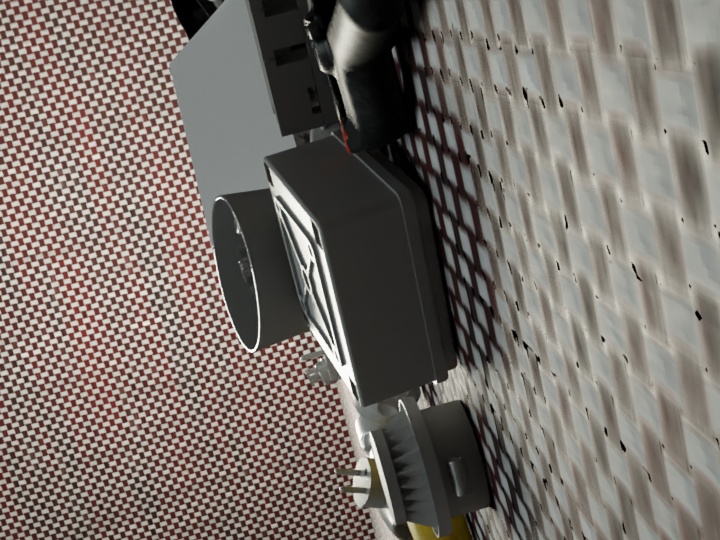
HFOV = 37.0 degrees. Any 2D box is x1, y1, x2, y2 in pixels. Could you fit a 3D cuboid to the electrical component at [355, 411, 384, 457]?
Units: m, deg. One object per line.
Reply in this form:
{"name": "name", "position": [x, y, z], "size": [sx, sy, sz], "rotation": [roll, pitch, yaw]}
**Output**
{"name": "electrical component", "position": [0.016, 0.140, 1.000], "size": [0.043, 0.043, 0.062], "rotation": [80, 174, -47]}

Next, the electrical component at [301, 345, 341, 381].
{"name": "electrical component", "position": [-0.011, 0.070, 0.896], "size": [0.047, 0.076, 0.083], "rotation": [-109, 6, -45]}

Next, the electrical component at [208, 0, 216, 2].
{"name": "electrical component", "position": [-0.085, -0.236, 0.799], "size": [0.043, 0.081, 0.043], "rotation": [42, 151, 29]}

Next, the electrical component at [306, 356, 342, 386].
{"name": "electrical component", "position": [-0.012, 0.081, 0.972], "size": [0.040, 0.078, 0.040], "rotation": [60, 176, 6]}

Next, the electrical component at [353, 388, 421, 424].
{"name": "electrical component", "position": [0.015, 0.089, 0.769], "size": [0.062, 0.043, 0.043], "rotation": [133, 124, -62]}

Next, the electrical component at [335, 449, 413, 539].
{"name": "electrical component", "position": [0.020, 0.161, 0.808], "size": [0.077, 0.079, 0.043], "rotation": [-111, 35, -54]}

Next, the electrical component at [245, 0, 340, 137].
{"name": "electrical component", "position": [-0.027, -0.125, 0.569], "size": [0.050, 0.056, 0.089], "rotation": [-112, 8, -59]}

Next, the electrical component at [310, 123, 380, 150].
{"name": "electrical component", "position": [-0.008, -0.068, 0.632], "size": [0.078, 0.040, 0.040], "rotation": [94, 161, -77]}

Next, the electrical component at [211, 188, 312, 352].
{"name": "electrical component", "position": [-0.059, -0.002, 0.665], "size": [0.099, 0.064, 0.099], "rotation": [165, 90, -85]}

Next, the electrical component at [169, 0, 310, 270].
{"name": "electrical component", "position": [-0.069, -0.102, 0.784], "size": [0.105, 0.060, 0.186], "rotation": [-38, 57, 36]}

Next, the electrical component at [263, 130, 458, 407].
{"name": "electrical component", "position": [-0.002, -0.004, 0.559], "size": [0.108, 0.056, 0.108], "rotation": [-130, 23, -59]}
